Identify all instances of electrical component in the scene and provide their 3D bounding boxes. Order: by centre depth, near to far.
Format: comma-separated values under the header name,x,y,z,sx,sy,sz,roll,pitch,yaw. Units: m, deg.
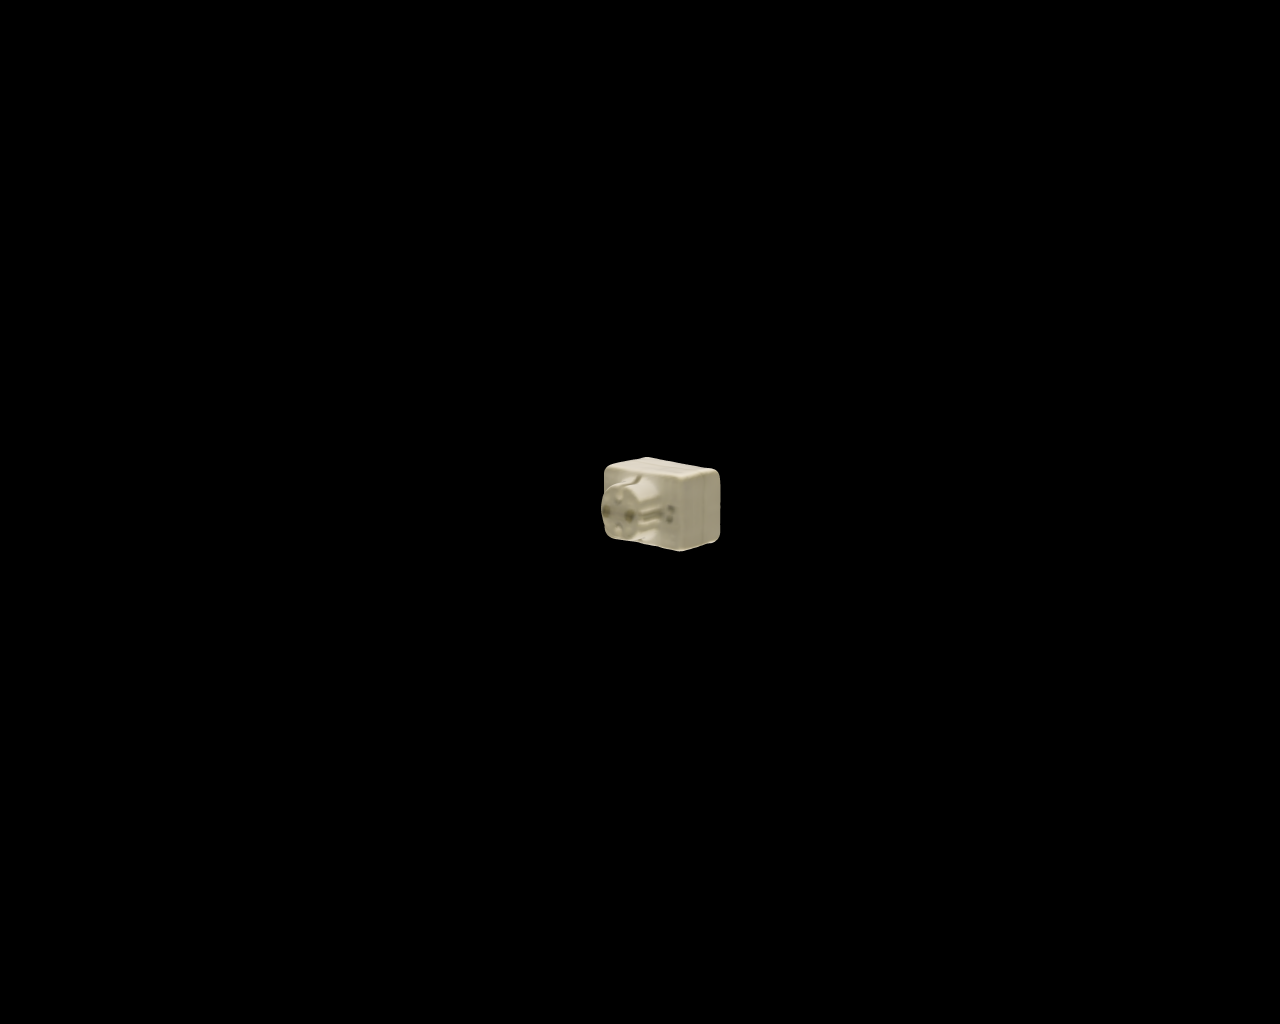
name,x,y,z,sx,sy,sz,roll,pitch,yaw
electrical component,0.001,-0.003,0.650,0.066,0.047,0.077,11,17,42
